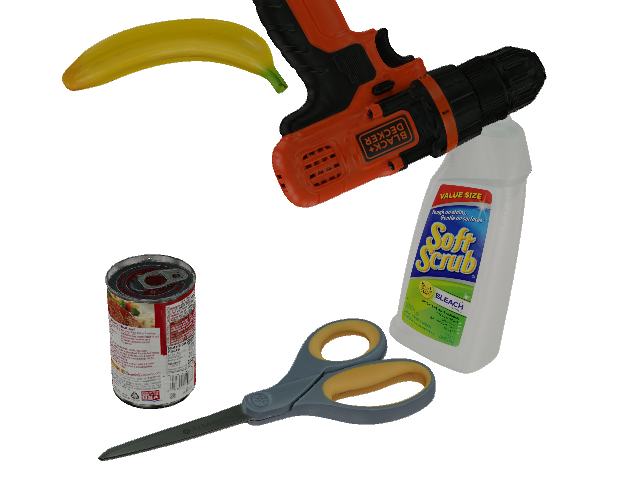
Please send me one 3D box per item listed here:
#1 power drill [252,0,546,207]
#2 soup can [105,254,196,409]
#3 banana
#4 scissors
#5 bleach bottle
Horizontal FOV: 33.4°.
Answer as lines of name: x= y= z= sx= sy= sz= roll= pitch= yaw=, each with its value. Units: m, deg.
power drill: x=0.031 y=-0.134 z=0.654 sx=0.184 sy=0.187 sz=0.057 roll=-25 pitch=8 yaw=-11
soup can: x=-0.130 y=0.071 z=0.830 sx=0.068 sy=0.102 sz=0.068 roll=2 pitch=29 yaw=-1
banana: x=-0.129 y=-0.166 z=0.949 sx=0.197 sy=0.069 sz=0.037 roll=-1 pitch=-33 yaw=-3
scissors: x=-0.032 y=0.087 z=0.642 sx=0.201 sy=0.016 sz=0.096 roll=-5 pitch=34 yaw=-9
bleach bottle: x=0.122 y=-0.014 z=0.914 sx=0.103 sy=0.251 sz=0.067 roll=27 pitch=36 yaw=35
